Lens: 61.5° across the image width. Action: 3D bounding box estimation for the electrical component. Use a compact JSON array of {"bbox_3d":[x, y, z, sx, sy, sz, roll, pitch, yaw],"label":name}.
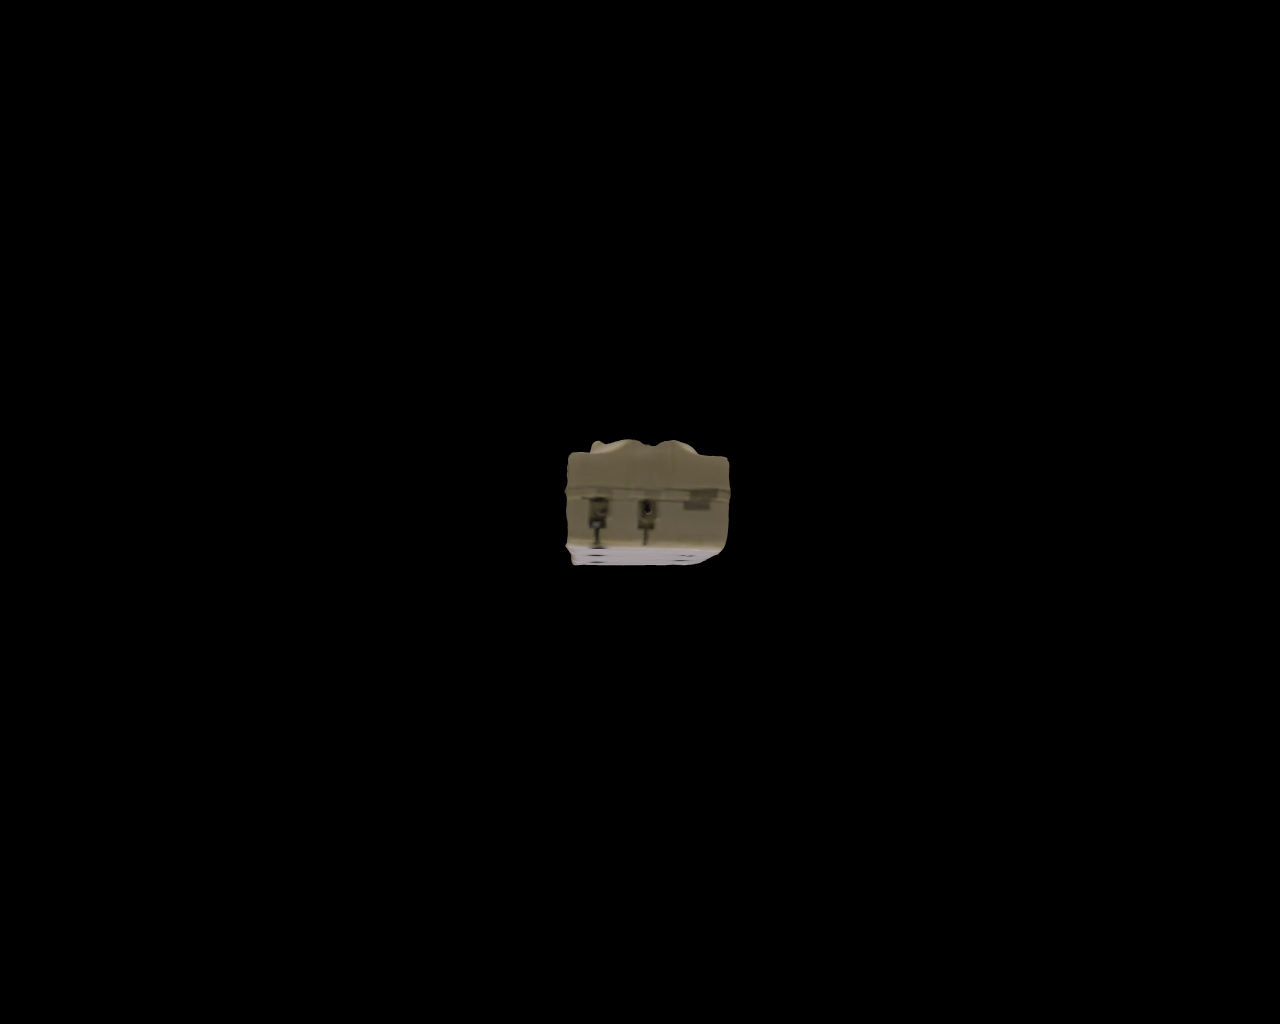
[{"bbox_3d":[0.001,-0.003,0.650,0.089,0.061,0.150,0,-7,-4],"label":"electrical component"}]
